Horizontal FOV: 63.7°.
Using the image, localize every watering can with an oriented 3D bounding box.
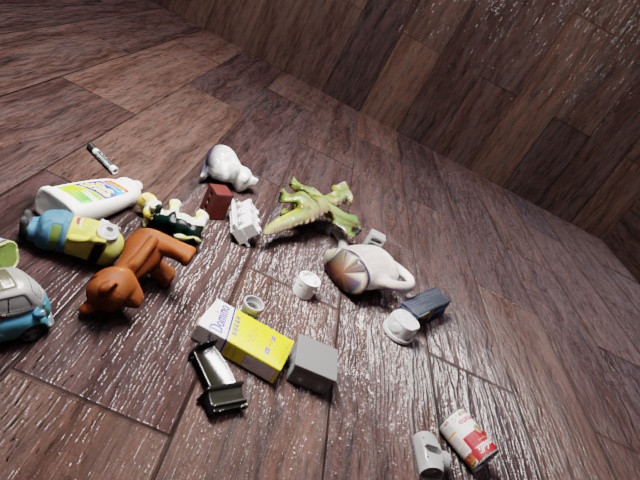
[{"bbox_3d":[0.095,0.052,1.401,0.225,0.102,0.352,-3,28,-46],"label":"watering can"}]

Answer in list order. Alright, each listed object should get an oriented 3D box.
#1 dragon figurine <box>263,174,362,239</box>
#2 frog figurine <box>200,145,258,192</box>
[{"bbox_3d":[0.004,-0.073,1.449,0.243,0.119,0.419,18,33,4],"label":"dragon figurine"},{"bbox_3d":[-0.251,-0.202,1.475,0.159,0.122,0.138,13,10,-9],"label":"frog figurine"}]
